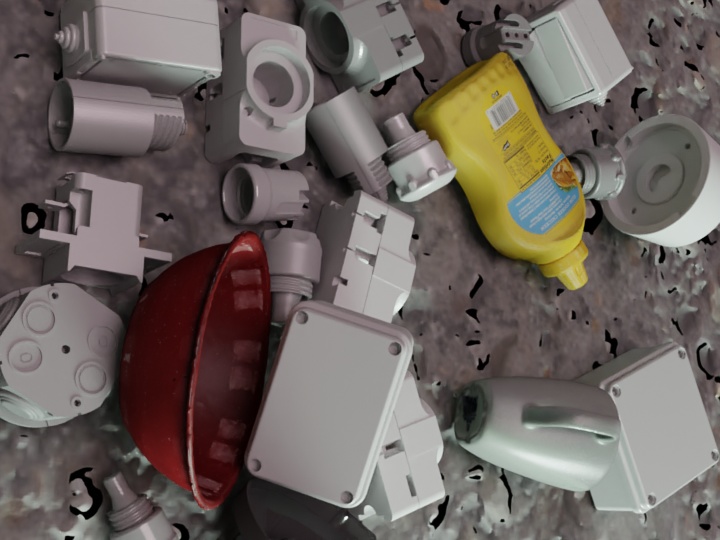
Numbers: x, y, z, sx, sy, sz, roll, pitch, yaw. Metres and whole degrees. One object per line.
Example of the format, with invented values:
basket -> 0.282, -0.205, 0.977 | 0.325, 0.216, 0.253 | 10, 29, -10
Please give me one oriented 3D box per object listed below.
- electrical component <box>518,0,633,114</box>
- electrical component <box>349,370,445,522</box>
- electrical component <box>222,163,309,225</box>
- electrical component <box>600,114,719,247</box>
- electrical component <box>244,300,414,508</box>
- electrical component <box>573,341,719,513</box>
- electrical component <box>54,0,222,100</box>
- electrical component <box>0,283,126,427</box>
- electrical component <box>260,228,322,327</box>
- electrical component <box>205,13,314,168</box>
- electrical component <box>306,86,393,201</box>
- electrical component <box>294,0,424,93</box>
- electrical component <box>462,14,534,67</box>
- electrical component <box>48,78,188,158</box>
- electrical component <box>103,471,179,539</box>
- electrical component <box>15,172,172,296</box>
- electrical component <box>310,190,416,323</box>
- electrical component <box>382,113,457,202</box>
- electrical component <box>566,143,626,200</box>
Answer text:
electrical component -> 0.176, -0.175, 0.898 | 0.061, 0.062, 0.096 | -38, 104, -35
electrical component -> 0.018, 0.118, 0.731 | 0.056, 0.050, 0.089 | -16, 90, -36
electrical component -> -0.062, -0.050, 0.714 | 0.046, 0.040, 0.040 | -2, 82, -41
electrical component -> 0.267, -0.072, 0.918 | 0.060, 0.108, 0.108 | 21, 69, -38
electrical component -> -0.018, 0.081, 0.666 | 0.078, 0.057, 0.113 | 18, 94, 6
electrical component -> 0.229, 0.127, 0.879 | 0.109, 0.056, 0.108 | -21, 93, -37
electrical component -> -0.141, -0.146, 0.661 | 0.096, 0.062, 0.061 | 1, 80, -36
electrical component -> -0.174, 0.047, 0.604 | 0.080, 0.051, 0.080 | 8, 76, -35
electrical component -> -0.048, 0.006, 0.710 | 0.043, 0.043, 0.062 | 13, 74, -34
electrical component -> -0.067, -0.117, 0.713 | 0.050, 0.056, 0.089 | 8, 76, -35
electrical component -> -0.004, -0.084, 0.760 | 0.043, 0.043, 0.081 | -37, 103, -35
electrical component -> -0.005, -0.176, 0.773 | 0.056, 0.050, 0.089 | -32, 100, -36
electrical component -> 0.111, -0.181, 0.861 | 0.040, 0.046, 0.040 | 8, 76, -35
electrical component -> -0.144, -0.091, 0.659 | 0.081, 0.043, 0.043 | 1, 80, -36
electrical component -> -0.131, 0.147, 0.627 | 0.035, 0.035, 0.061 | -30, 96, -36
electrical component -> -0.156, -0.022, 0.637 | 0.081, 0.042, 0.063 | 12, 72, -35
electrical component -> 0.000, 0.000, 0.741 | 0.056, 0.050, 0.089 | 26, 67, -29
electrical component -> 0.039, -0.084, 0.791 | 0.048, 0.048, 0.062 | -30, 92, -36
electrical component -> 0.187, -0.080, 0.899 | 0.062, 0.048, 0.048 | -8, 86, -30
